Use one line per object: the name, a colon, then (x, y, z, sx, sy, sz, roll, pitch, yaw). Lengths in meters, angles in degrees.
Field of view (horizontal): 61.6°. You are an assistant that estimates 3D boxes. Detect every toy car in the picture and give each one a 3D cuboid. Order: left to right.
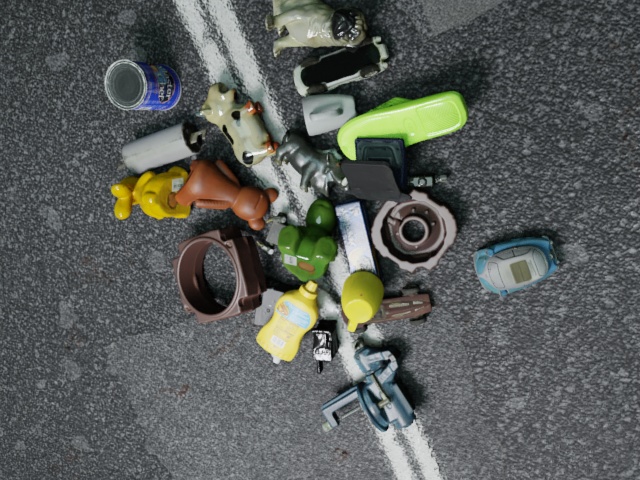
toy car: (0.042, -0.352, 1.097, 0.202, 0.056, 0.073, -15, 92, 18)
toy car: (0.144, 0.155, 1.190, 0.202, 0.053, 0.089, -10, 97, 19)
toy car: (0.390, 0.055, 1.068, 0.162, 0.103, 0.109, -16, 99, 21)

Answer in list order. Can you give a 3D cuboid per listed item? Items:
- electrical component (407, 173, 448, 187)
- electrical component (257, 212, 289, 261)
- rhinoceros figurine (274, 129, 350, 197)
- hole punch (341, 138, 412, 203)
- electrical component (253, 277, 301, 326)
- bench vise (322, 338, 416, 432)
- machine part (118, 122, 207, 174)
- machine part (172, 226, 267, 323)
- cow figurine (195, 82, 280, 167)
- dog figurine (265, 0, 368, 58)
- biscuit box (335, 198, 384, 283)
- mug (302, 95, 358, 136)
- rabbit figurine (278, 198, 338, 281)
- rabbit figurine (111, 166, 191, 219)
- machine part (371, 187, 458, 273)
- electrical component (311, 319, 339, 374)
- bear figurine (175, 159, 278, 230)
electrical component: (0.212, -0.122, 1.096, 0.094, 0.063, 0.021, 0, 103, 16)
electrical component: (-0.094, -0.010, 1.211, 0.078, 0.045, 0.102, 28, 102, -5)
rhinoceros figurine: (-0.007, -0.159, 1.151, 0.190, 0.073, 0.112, 39, 104, 4)
hole punch: (0.115, -0.140, 1.066, 0.142, 0.092, 0.115, 5, 144, 26)
electrical component: (-0.091, 0.166, 1.257, 0.115, 0.058, 0.134, 12, 105, 15)
bench vise: (0.093, 0.347, 1.214, 0.240, 0.129, 0.223, -35, 92, 14)
machine part: (-0.364, -0.211, 1.236, 0.243, 0.079, 0.079, -16, 98, 19)
machine part: (-0.234, 0.081, 1.233, 0.201, 0.087, 0.201, -17, 85, 31)
cow figurine: (-0.183, -0.252, 1.173, 0.127, 0.085, 0.194, -26, 95, 14)
dog figurine: (0.000, -0.447, 1.057, 0.191, 0.121, 0.172, -1, 77, 8)
biscuit box: (0.087, 0.011, 1.165, 0.059, 0.063, 0.202, -12, 100, 18)
mug: (0.022, -0.263, 1.100, 0.107, 0.109, 0.080, -11, 101, 6)
rabbit figurine: (-0.002, -0.003, 1.153, 0.121, 0.170, 0.158, 11, 147, 15)
rabbit figurine: (-0.408, -0.102, 1.249, 0.173, 0.162, 0.121, 16, 120, 30)
machine part: (0.199, -0.022, 1.129, 0.180, 0.056, 0.179, 4, 104, 16)
electrical component: (0.013, 0.249, 1.237, 0.048, 0.075, 0.119, -1, 98, 17)
bear figurine: (-0.206, -0.103, 1.209, 0.196, 0.132, 0.120, 25, 76, -23)
